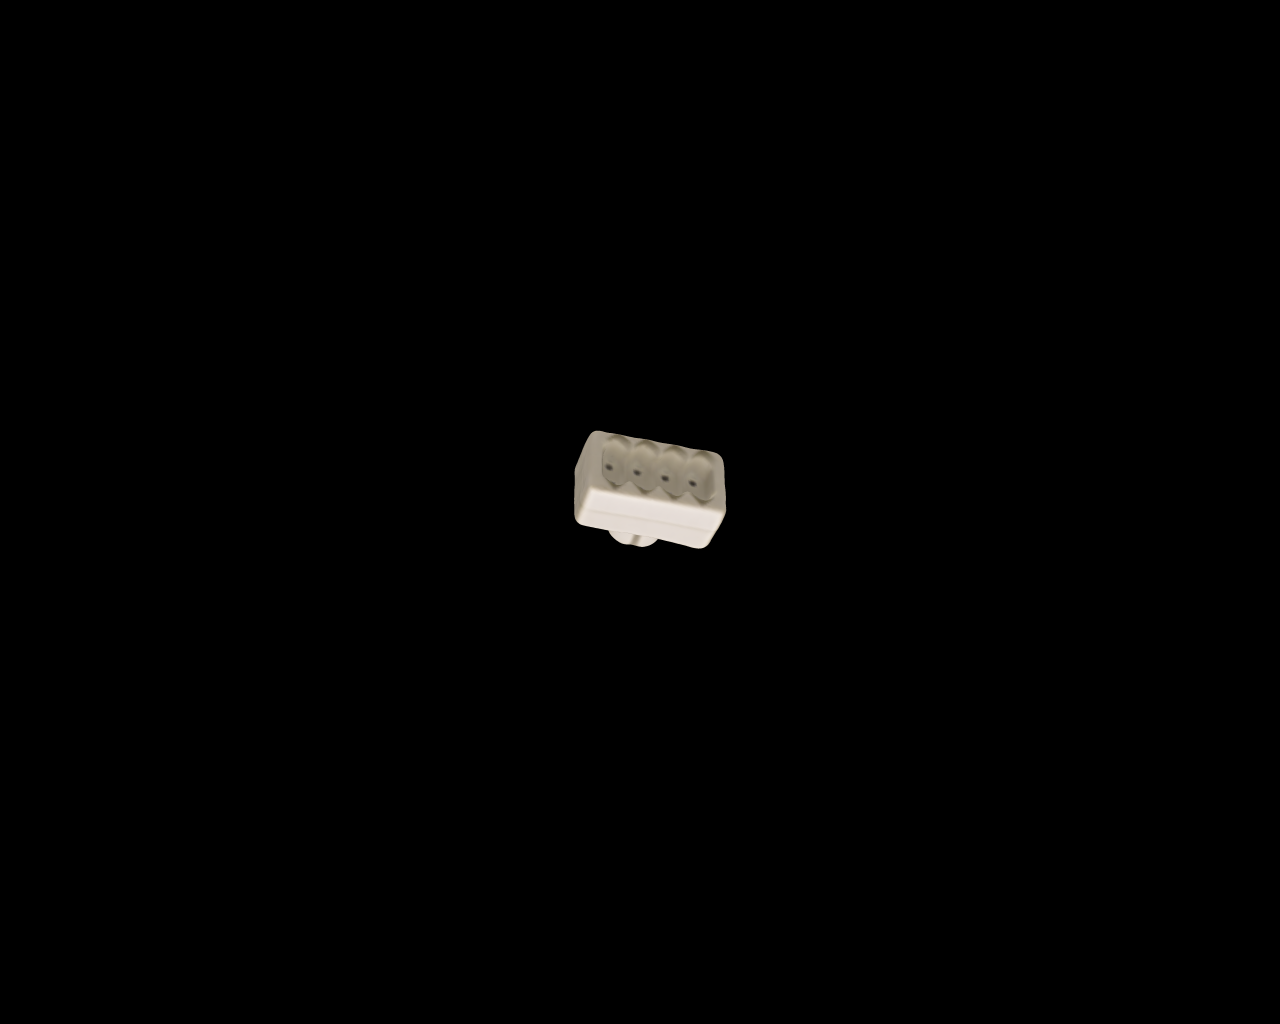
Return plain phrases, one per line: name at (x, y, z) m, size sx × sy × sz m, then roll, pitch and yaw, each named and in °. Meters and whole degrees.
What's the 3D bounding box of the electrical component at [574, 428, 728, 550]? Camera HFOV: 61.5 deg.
electrical component at (0.001, -0.003, 0.650) m, size 0.083 × 0.047 × 0.075 m, roll 11°, pitch -39°, yaw -13°
